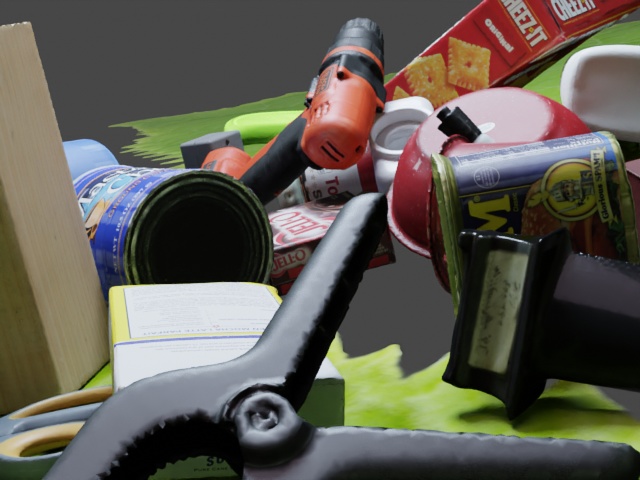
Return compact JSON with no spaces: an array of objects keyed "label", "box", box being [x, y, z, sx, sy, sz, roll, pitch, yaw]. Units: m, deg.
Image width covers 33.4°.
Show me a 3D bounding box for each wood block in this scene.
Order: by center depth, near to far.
[{"label":"wood block","box":[-0.196,-0.011,0.611,0.090,0.206,0.090,-9,13,14]}]

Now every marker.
[{"label":"marker","box":[0.117,-0.038,0.650,0.020,0.121,0.020,-46,-5,-6]}]

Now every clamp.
[{"label":"clamp","box":[-0.008,0.075,0.369,0.209,0.036,0.165,-31,50,-23]}]

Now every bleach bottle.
[{"label":"bleach bottle","box":[0.248,-0.126,0.870,0.102,0.068,0.250,9,13,11]}]

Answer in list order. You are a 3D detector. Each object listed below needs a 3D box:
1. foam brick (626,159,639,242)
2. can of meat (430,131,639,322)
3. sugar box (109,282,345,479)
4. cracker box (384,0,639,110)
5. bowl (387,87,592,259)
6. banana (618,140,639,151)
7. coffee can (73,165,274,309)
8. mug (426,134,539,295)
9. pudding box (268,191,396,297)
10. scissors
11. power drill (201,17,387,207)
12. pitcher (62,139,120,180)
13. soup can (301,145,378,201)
[{"label":"foam brick","box":[0.209,-0.020,0.610,0.053,0.051,0.078,-13,12,5]},{"label":"can of meat","box":[0.102,0.003,0.503,0.084,0.102,0.057,-9,13,3]},{"label":"sugar box","box":[-0.052,0.060,0.502,0.093,0.048,0.176,-1,13,-11]},{"label":"cracker box","box":[0.166,-0.169,0.958,0.163,0.072,0.214,-29,-4,-43]},{"label":"bowl","box":[0.115,-0.055,0.715,0.162,0.055,0.162,-13,37,10]},{"label":"banana","box":[0.200,-0.095,0.987,0.198,0.037,0.069,-5,13,31]},{"label":"coffee can","box":[-0.109,0.003,0.706,0.102,0.103,0.141,-20,15,-30]},{"label":"mug","box":[0.109,-0.009,0.585,0.082,0.093,0.117,1,24,29]},{"label":"pudding box","box":[-0.005,0.001,0.758,0.090,0.039,0.113,-15,12,-9]},{"label":"scissors","box":[-0.181,0.108,0.514,0.201,0.016,0.096,-15,13,-10]},{"label":"power drill","box":[-0.024,-0.087,0.869,0.188,0.057,0.184,-38,22,33]},{"label":"pitcher","box":[-0.292,-0.008,0.915,0.242,0.145,0.149,-18,25,-39]},{"label":"soup can","box":[0.039,-0.063,0.933,0.102,0.068,0.068,-10,13,13]}]
